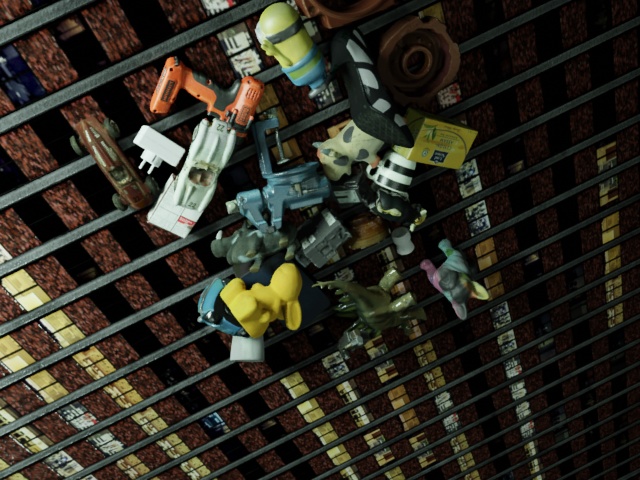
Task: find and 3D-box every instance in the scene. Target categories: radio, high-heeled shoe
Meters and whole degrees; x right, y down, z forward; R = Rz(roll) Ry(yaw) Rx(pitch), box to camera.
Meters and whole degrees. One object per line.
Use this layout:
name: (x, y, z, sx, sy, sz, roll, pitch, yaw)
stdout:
radio: (-0.085, 0.109, 1.272, 0.131, 0.073, 0.229, -38, 126, 5)
high-heeled shoe: (0.110, -0.297, 1.050, 0.248, 0.086, 0.145, 36, 66, -20)

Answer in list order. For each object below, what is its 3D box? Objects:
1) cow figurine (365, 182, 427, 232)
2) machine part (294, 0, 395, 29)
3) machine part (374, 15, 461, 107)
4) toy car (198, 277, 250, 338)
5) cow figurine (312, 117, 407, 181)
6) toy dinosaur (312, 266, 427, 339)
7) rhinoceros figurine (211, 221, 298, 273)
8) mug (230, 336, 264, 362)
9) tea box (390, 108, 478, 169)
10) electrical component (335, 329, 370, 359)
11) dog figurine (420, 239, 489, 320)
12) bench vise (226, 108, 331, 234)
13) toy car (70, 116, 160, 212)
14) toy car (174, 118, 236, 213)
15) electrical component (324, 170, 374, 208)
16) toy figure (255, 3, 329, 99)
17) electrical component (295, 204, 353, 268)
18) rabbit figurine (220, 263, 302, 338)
cow figurine: (0.189, -0.069, 1.238, 0.167, 0.098, 0.068, 20, 109, -24)
machine part: (0.041, -0.491, 0.941, 0.201, 0.087, 0.201, -22, 123, -4)
machine part: (0.192, -0.362, 1.087, 0.179, 0.056, 0.179, -8, 123, -12)
toy car: (-0.219, 0.159, 1.241, 0.161, 0.103, 0.109, 39, 61, -34)
cow figurine: (0.073, -0.208, 1.124, 0.127, 0.086, 0.195, 29, 104, -28)
toy dinosaur: (0.136, 0.165, 1.325, 0.198, 0.105, 0.470, -34, 141, 8)
rhinoceros figurine: (-0.142, 0.005, 1.163, 0.190, 0.112, 0.073, -14, 145, 4)
mug: (-0.176, 0.242, 1.311, 0.081, 0.109, 0.107, 7, 75, -17)
tea box: (0.248, -0.217, 1.164, 0.169, 0.068, 0.098, 1, 121, -36)
electrical component: (0.079, 0.253, 1.303, 0.078, 0.045, 0.102, 7, 142, -31)
dog figurine: (0.348, 0.112, 1.329, 0.108, 0.219, 0.191, -44, 123, 15)
bench vise: (-0.097, -0.143, 1.094, 0.224, 0.129, 0.240, -12, 103, 0)
toy car: (-0.392, -0.141, 1.032, 0.089, 0.053, 0.201, -25, 126, 1)
toy car: (-0.223, -0.141, 1.030, 0.073, 0.056, 0.201, 15, 124, -26)
electrical component: (0.052, -0.109, 1.192, 0.119, 0.048, 0.074, -3, 136, 34)
toy figure: (-0.044, -0.353, 1.000, 0.089, 0.082, 0.180, -40, 122, 11)
electrical component: (-0.002, -0.004, 1.204, 0.134, 0.115, 0.058, -41, 120, 9)
rabbit figurine: (-0.102, 0.131, 1.169, 0.173, 0.122, 0.162, -43, 118, -12)
